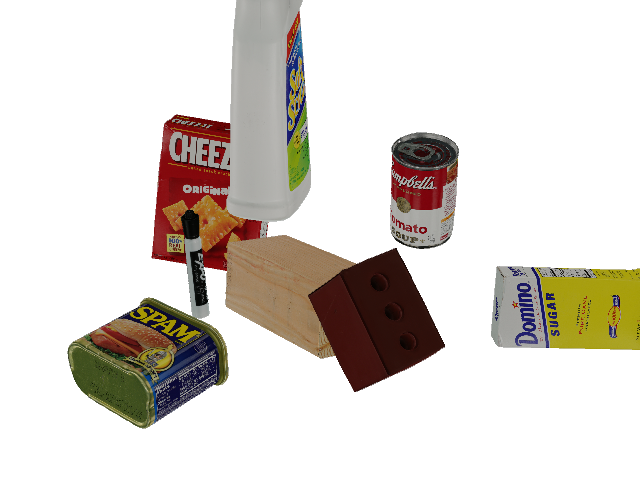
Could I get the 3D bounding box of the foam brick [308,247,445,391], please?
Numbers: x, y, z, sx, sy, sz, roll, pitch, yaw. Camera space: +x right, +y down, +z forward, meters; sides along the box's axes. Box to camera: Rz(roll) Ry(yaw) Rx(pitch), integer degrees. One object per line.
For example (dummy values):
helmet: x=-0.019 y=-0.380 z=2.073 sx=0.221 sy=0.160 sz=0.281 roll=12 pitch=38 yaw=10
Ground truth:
foam brick: x=0.038 y=0.055 z=0.731 sx=0.052 sy=0.078 sz=0.051 roll=-22 pitch=-9 yaw=-34

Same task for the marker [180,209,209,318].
marker: x=-0.131 y=0.025 z=1.113 sx=0.020 sy=0.121 sz=0.020 roll=-2 pitch=26 yaw=1

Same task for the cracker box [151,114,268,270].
cracker box: x=-0.158 y=-0.066 z=1.593 sx=0.164 sy=0.214 sz=0.072 roll=10 pitch=19 yaw=6

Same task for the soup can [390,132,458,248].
soup can: x=0.106 y=-0.051 z=1.104 sx=0.068 sy=0.102 sz=0.068 roll=-1 pitch=37 yaw=0

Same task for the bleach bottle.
bleach bottle: x=-0.048 y=-0.150 z=0.965 sx=0.068 sy=0.251 sz=0.102 roll=7 pitch=29 yaw=15

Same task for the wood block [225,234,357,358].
wood block: x=-0.023 y=0.063 z=1.285 sx=0.090 sy=0.090 sz=0.206 roll=-7 pitch=17 yaw=-35

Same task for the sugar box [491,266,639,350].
sugar box: x=0.296 y=0.081 z=1.271 sx=0.176 sy=0.093 sz=0.048 roll=0 pitch=18 yaw=-4

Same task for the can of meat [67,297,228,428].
can of meat: x=-0.140 y=0.098 z=0.858 sx=0.102 sy=0.057 sz=0.083 roll=21 pitch=35 yaw=35
